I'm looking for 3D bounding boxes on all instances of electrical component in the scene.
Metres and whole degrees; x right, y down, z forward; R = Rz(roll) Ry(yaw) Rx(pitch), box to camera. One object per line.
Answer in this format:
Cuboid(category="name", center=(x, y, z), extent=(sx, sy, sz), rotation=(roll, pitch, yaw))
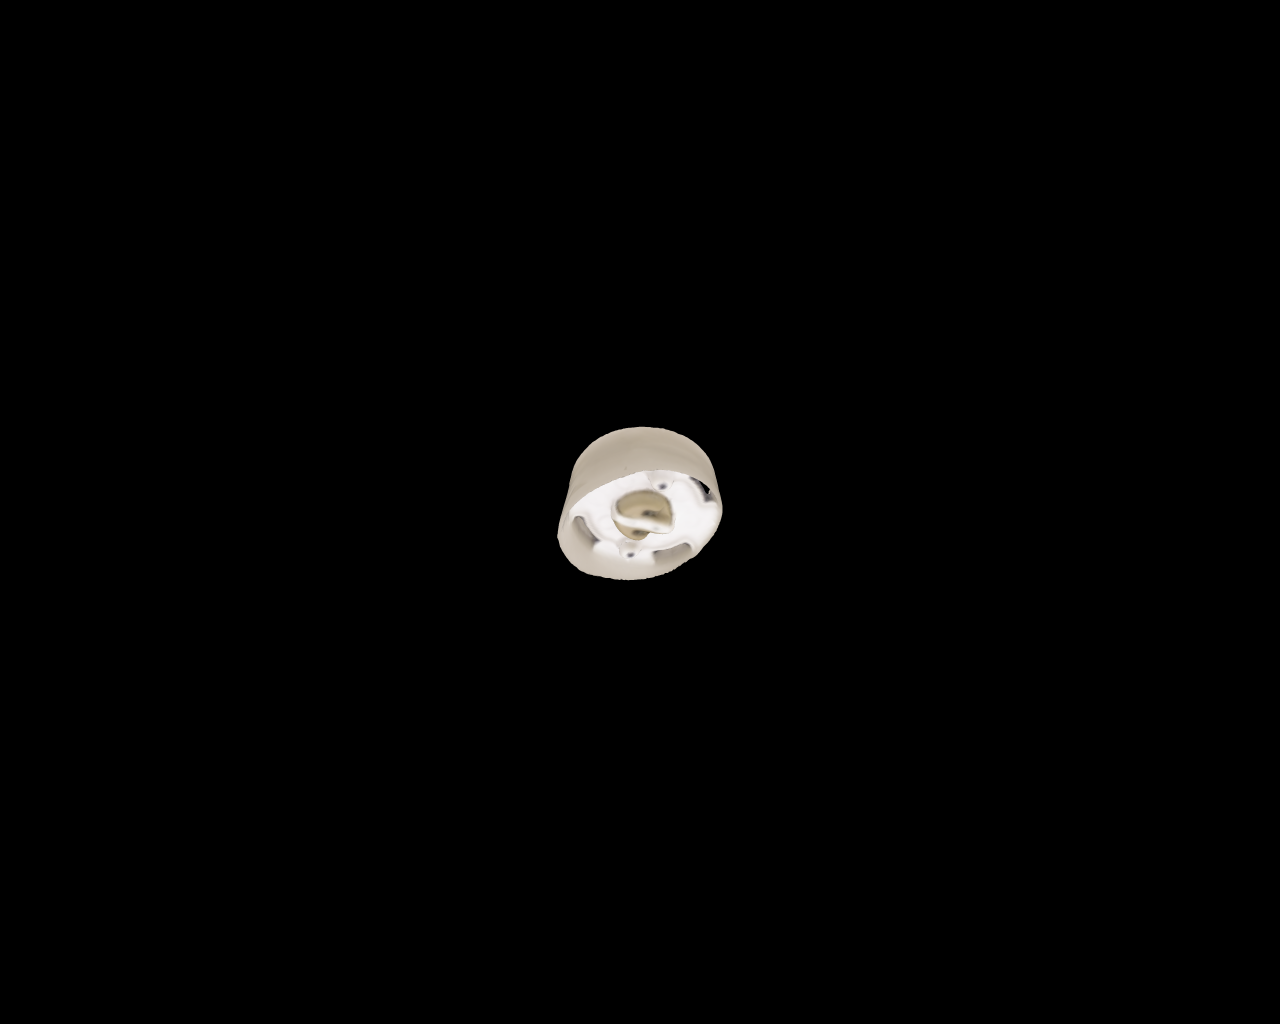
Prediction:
Cuboid(category="electrical component", center=(0.001, -0.003, 0.650), extent=(0.099, 0.099, 0.064), rotation=(0, 44, 0))
